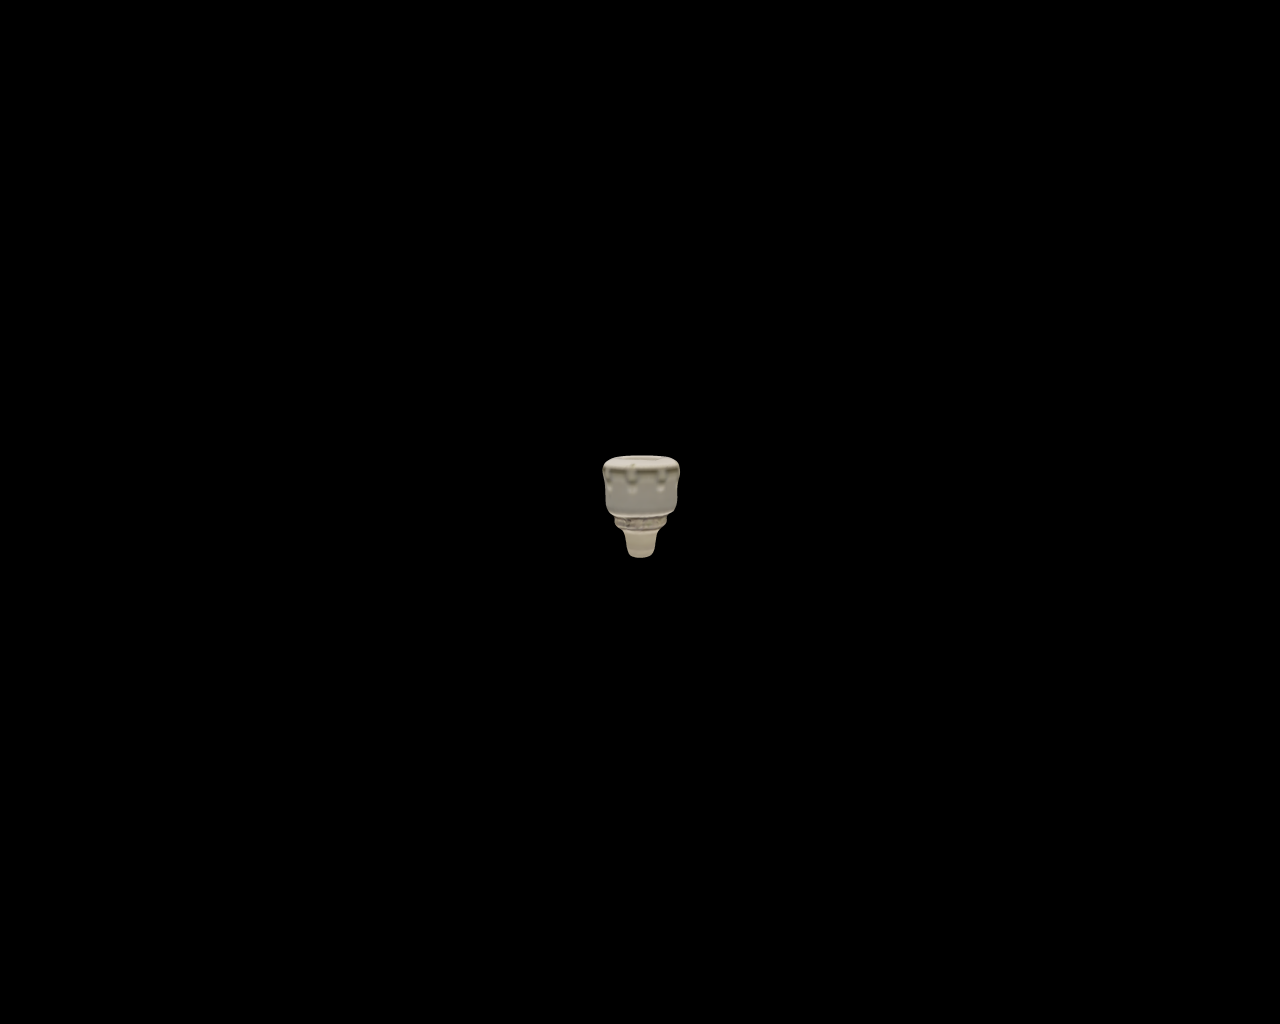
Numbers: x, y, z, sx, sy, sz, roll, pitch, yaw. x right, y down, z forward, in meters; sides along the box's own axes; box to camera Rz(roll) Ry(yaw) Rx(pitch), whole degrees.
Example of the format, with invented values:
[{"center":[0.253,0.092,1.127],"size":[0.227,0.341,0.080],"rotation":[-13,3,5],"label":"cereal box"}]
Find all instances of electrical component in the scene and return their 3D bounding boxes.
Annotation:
[{"center":[0.001,-0.003,0.650],"size":[0.048,0.062,0.048],"rotation":[0,7,0],"label":"electrical component"}]
